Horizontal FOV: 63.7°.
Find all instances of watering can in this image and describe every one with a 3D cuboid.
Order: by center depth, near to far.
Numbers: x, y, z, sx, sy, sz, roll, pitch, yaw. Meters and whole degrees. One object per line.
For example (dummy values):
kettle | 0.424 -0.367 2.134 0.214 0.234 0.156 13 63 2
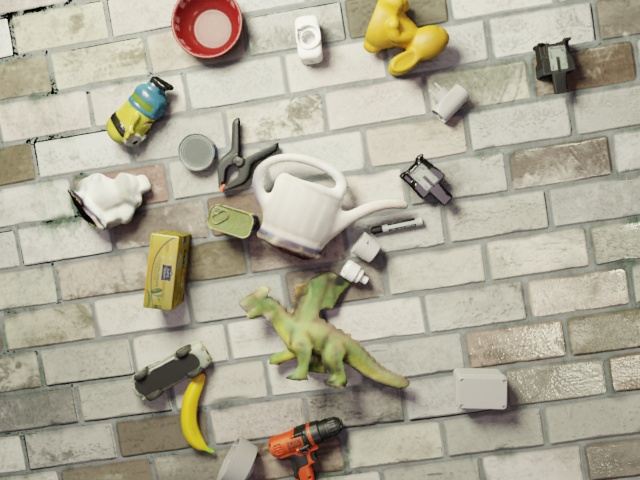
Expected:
watering can | 0.004 -0.058 1.151 0.348 0.104 0.223 21 96 1

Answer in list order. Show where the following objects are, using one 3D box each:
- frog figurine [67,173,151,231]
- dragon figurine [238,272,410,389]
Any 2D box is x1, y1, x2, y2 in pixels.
frog figurine | -0.478 -0.103 1.192 0.138 0.120 0.162 44 59 7
dragon figurine | 0.016 0.195 1.173 0.410 0.122 0.244 9 85 -6
